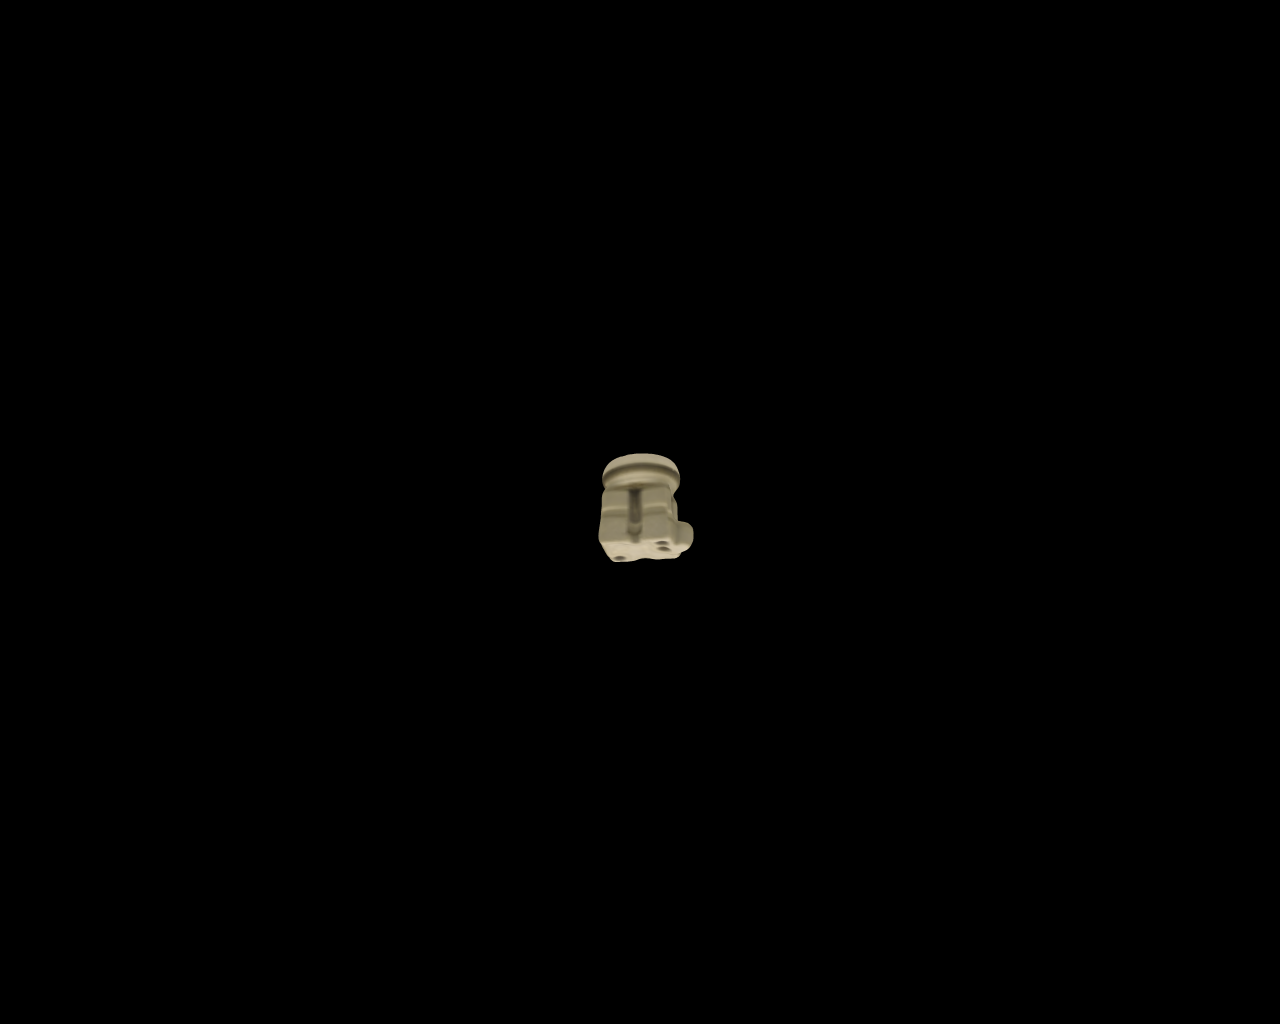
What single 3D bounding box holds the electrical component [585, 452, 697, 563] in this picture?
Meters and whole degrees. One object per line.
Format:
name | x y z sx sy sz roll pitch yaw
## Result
electrical component | 0.001 -0.003 0.650 0.066 0.055 0.048 -4 -24 9
